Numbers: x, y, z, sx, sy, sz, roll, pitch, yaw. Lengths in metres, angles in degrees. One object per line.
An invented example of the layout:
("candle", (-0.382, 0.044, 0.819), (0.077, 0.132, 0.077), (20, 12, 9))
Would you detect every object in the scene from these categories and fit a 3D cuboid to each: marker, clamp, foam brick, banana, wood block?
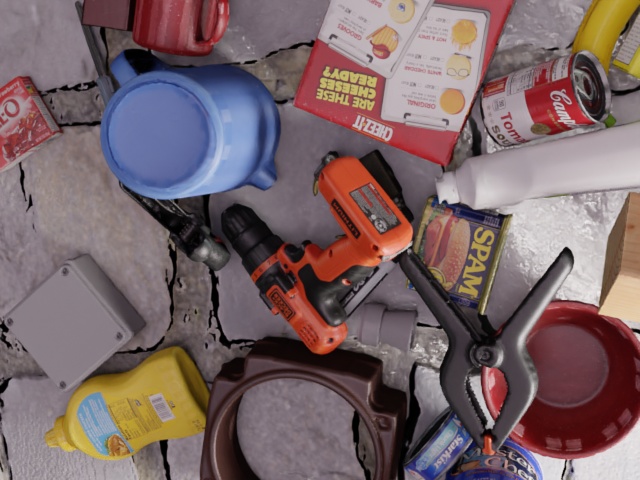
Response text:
("marker", (0.052, 0.042, 1.101), (0.020, 0.020, 0.121), (43, 106, 2))
("clamp", (0.169, 0.100, 1.016), (0.165, 0.036, 0.210), (-7, 98, 21))
("foam brick", (-0.207, -0.254, 1.089), (0.051, 0.053, 0.078), (11, 102, 11))
("clamp", (-0.138, -0.015, 1.060), (0.039, 0.171, 0.120), (-40, 79, -3))
("banana", (0.283, -0.208, 0.999), (0.069, 0.037, 0.198), (17, 107, -17))
("wood block", (0.370, 0.034, 0.972), (0.206, 0.091, 0.090), (12, 63, 8))

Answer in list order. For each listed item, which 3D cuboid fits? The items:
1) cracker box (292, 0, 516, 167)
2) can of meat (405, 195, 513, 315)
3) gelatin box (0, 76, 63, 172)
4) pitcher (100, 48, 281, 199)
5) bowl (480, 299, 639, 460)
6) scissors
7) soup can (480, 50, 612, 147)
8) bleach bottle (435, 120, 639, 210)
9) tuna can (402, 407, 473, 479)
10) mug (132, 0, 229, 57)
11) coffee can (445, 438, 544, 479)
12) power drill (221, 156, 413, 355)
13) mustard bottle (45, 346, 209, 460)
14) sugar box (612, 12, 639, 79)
("cracker box", (0.089, -0.201, 1.024), (0.164, 0.072, 0.214), (23, 105, 9))
("can of meat", (0.137, 0.012, 1.059), (0.084, 0.057, 0.102), (17, 103, 12))
("gelatin box", (-0.335, -0.124, 1.153), (0.089, 0.030, 0.073), (-30, 92, 16))
("pitcher", (-0.127, -0.109, 0.998), (0.149, 0.242, 0.145), (2, 97, 6))
("bowl", (0.242, 0.132, 1.056), (0.162, 0.055, 0.162), (2, 100, 12))
("scissors", (-0.214, -0.154, 1.099), (0.016, 0.096, 0.202), (-18, 99, -22))
("soup can", (0.209, -0.130, 0.992), (0.102, 0.068, 0.068), (-13, 98, 41))
("bleach bottle", (0.233, -0.068, 0.993), (0.251, 0.102, 0.068), (-9, 87, 10))
("tuna can", (0.122, 0.208, 1.081), (0.034, 0.086, 0.086), (41, 106, 5))
("mug", (-0.133, -0.226, 1.054), (0.117, 0.093, 0.081), (24, 111, 35))
("coffee can", (0.169, 0.263, 1.052), (0.103, 0.140, 0.103), (2, 100, 12))
("power drill", (-0.007, 0.001, 1.051), (0.184, 0.057, 0.188), (51, 136, 9))
("mustard bottle", (-0.218, 0.190, 1.167), (0.192, 0.058, 0.096), (-22, 107, 15))
("sugar box", (0.350, -0.217, 0.962), (0.093, 0.048, 0.176), (20, 108, -16))
